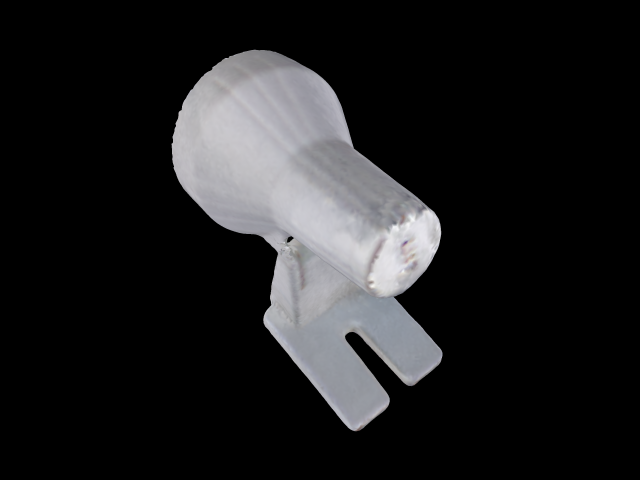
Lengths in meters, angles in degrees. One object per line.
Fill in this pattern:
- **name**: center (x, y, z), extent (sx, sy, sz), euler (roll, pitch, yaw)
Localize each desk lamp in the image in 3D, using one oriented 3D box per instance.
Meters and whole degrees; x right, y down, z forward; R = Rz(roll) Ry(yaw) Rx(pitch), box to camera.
- **desk lamp**: center (0.004, 0.001, 0.400), extent (0.118, 0.214, 0.203), euler (-36, 66, -18)
